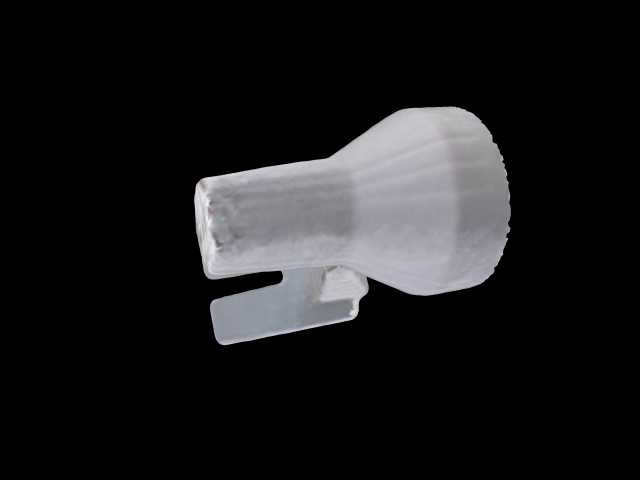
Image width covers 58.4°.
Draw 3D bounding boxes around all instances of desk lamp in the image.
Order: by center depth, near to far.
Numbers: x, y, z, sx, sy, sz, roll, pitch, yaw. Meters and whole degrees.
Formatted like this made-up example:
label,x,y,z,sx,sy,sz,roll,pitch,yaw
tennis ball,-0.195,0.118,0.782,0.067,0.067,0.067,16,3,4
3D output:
label,x,y,z,sx,sy,sz,roll,pitch,yaw
desk lamp,0.004,0.001,0.400,0.203,0.213,0.118,-13,74,-3
